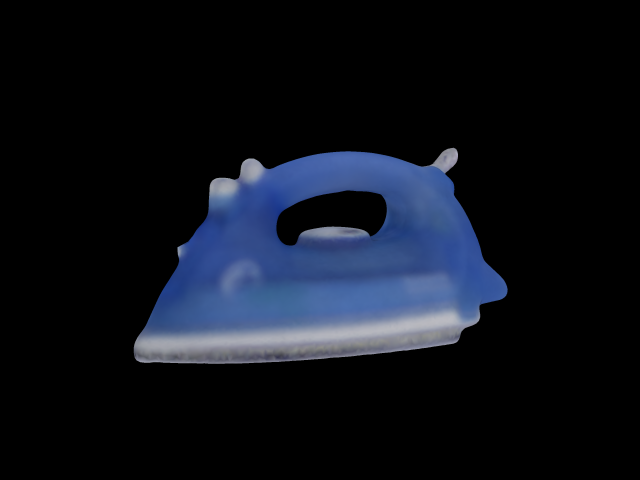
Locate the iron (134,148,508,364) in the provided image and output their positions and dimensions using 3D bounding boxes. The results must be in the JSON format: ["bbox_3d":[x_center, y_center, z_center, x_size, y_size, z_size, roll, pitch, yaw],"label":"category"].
[{"bbox_3d":[0.004,0.001,0.400,0.259,0.141,0.118,-2,4,-27],"label":"iron"}]
